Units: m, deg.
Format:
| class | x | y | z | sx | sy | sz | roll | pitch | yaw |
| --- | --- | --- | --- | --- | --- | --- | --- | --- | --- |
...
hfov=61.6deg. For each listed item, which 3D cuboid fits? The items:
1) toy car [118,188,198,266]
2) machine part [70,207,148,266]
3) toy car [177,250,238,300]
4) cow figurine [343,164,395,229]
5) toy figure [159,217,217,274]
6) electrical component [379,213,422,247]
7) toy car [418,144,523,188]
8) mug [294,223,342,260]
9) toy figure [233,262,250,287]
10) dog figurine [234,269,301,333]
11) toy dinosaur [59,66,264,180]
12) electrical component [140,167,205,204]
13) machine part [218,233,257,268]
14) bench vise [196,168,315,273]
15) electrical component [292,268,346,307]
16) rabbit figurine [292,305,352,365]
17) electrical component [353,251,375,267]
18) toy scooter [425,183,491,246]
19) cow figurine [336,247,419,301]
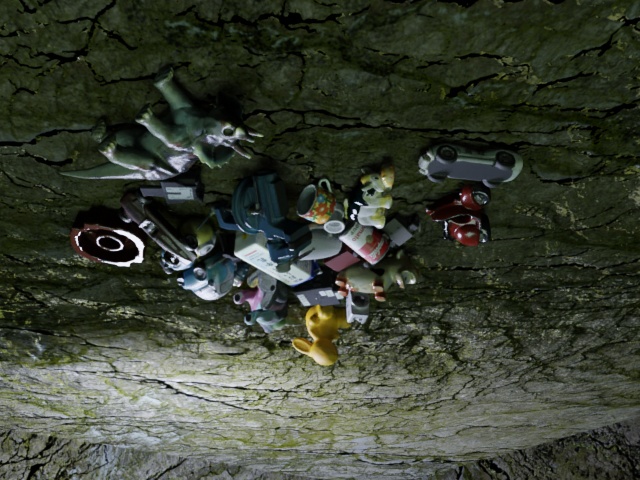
| class | x | y | z | sx | sy | sz | roll | pitch | yaw |
| --- | --- | --- | --- | --- | --- | --- | --- | --- | --- |
| toy car | -0.349 | -0.023 | 1.156 | 0.089 | 0.053 | 0.202 | -35 | 103 | 28 |
| machine part | -0.480 | -0.006 | 1.232 | 0.179 | 0.056 | 0.179 | 1 | 144 | 0 |
| toy car | -0.266 | 0.094 | 1.305 | 0.162 | 0.109 | 0.103 | -28 | 95 | 36 |
| cow figurine | 0.102 | -0.097 | 1.109 | 0.098 | 0.068 | 0.167 | 7 | 142 | -1 |
| toy figure | -0.313 | 0.015 | 1.243 | 0.089 | 0.082 | 0.180 | 32 | 136 | -33 |
| electrical component | 0.184 | -0.023 | 1.230 | 0.078 | 0.045 | 0.102 | 38 | 133 | -2 |
| toy car | 0.293 | -0.147 | 1.050 | 0.202 | 0.056 | 0.073 | 5 | 149 | -5 |
| mug | -0.003 | -0.004 | 1.229 | 0.107 | 0.081 | 0.109 | 0 | 139 | -21 |
| toy figure | -0.240 | 0.105 | 1.388 | 0.154 | 0.058 | 0.064 | -28 | 174 | 29 |
| dog figurine | -0.114 | 0.165 | 1.425 | 0.191 | 0.109 | 0.219 | -49 | 147 | 9 |
| toy dinosaur | -0.279 | -0.169 | 0.970 | 0.405 | 0.131 | 0.192 | -20 | 139 | 34 |
| electrical component | -0.300 | -0.111 | 1.097 | 0.119 | 0.048 | 0.074 | 0 | 144 | 1 |
| machine part | -0.184 | 0.030 | 1.276 | 0.039 | 0.084 | 0.138 | -42 | 139 | 17 |
| bench vise | -0.133 | -0.040 | 1.116 | 0.241 | 0.129 | 0.223 | 4 | 126 | 35 |
| electrical component | 0.004 | 0.127 | 1.409 | 0.134 | 0.058 | 0.114 | -8 | 151 | 10 |
| rabbit figurine | 0.001 | 0.275 | 1.524 | 0.162 | 0.173 | 0.121 | -27 | 140 | 25 |
| electrical component | 0.119 | 0.025 | 1.274 | 0.063 | 0.094 | 0.021 | 46 | 136 | 2 |
| toy scooter | 0.300 | -0.049 | 1.167 | 0.135 | 0.075 | 0.183 | -9 | 140 | 11 |
| cow figurine | 0.145 | 0.080 | 1.320 | 0.195 | 0.127 | 0.085 | 3 | 145 | 19 |
